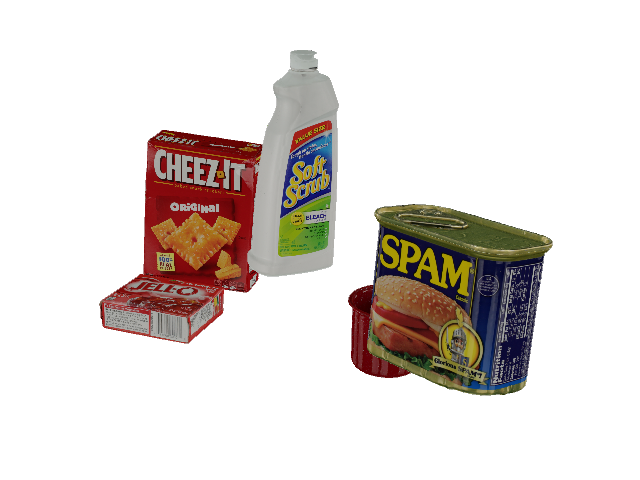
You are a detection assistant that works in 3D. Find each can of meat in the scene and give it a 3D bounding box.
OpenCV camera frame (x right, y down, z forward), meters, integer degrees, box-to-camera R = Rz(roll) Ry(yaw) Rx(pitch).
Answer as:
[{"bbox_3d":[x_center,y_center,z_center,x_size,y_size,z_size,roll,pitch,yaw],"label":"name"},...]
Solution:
[{"bbox_3d":[0.073,0.032,0.597,0.057,0.084,0.102,-7,18,-40],"label":"can of meat"}]

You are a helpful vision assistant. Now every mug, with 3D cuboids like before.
[{"bbox_3d":[0.089,0.106,1.241,0.117,0.081,0.093,-2,22,-8],"label":"mug"}]

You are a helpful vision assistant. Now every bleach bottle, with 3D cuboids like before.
[{"bbox_3d":[-0.030,-0.089,1.217,0.102,0.251,0.068,-8,22,-26],"label":"bleach bottle"}]

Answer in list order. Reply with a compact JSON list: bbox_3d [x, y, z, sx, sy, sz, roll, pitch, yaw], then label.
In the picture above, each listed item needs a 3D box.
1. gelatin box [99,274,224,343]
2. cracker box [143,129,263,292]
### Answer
[{"bbox_3d":[-0.142,0.059,0.961,0.089,0.030,0.073,9,20,19],"label":"gelatin box"},{"bbox_3d":[-0.170,-0.040,1.553,0.164,0.214,0.072,9,22,10],"label":"cracker box"}]
